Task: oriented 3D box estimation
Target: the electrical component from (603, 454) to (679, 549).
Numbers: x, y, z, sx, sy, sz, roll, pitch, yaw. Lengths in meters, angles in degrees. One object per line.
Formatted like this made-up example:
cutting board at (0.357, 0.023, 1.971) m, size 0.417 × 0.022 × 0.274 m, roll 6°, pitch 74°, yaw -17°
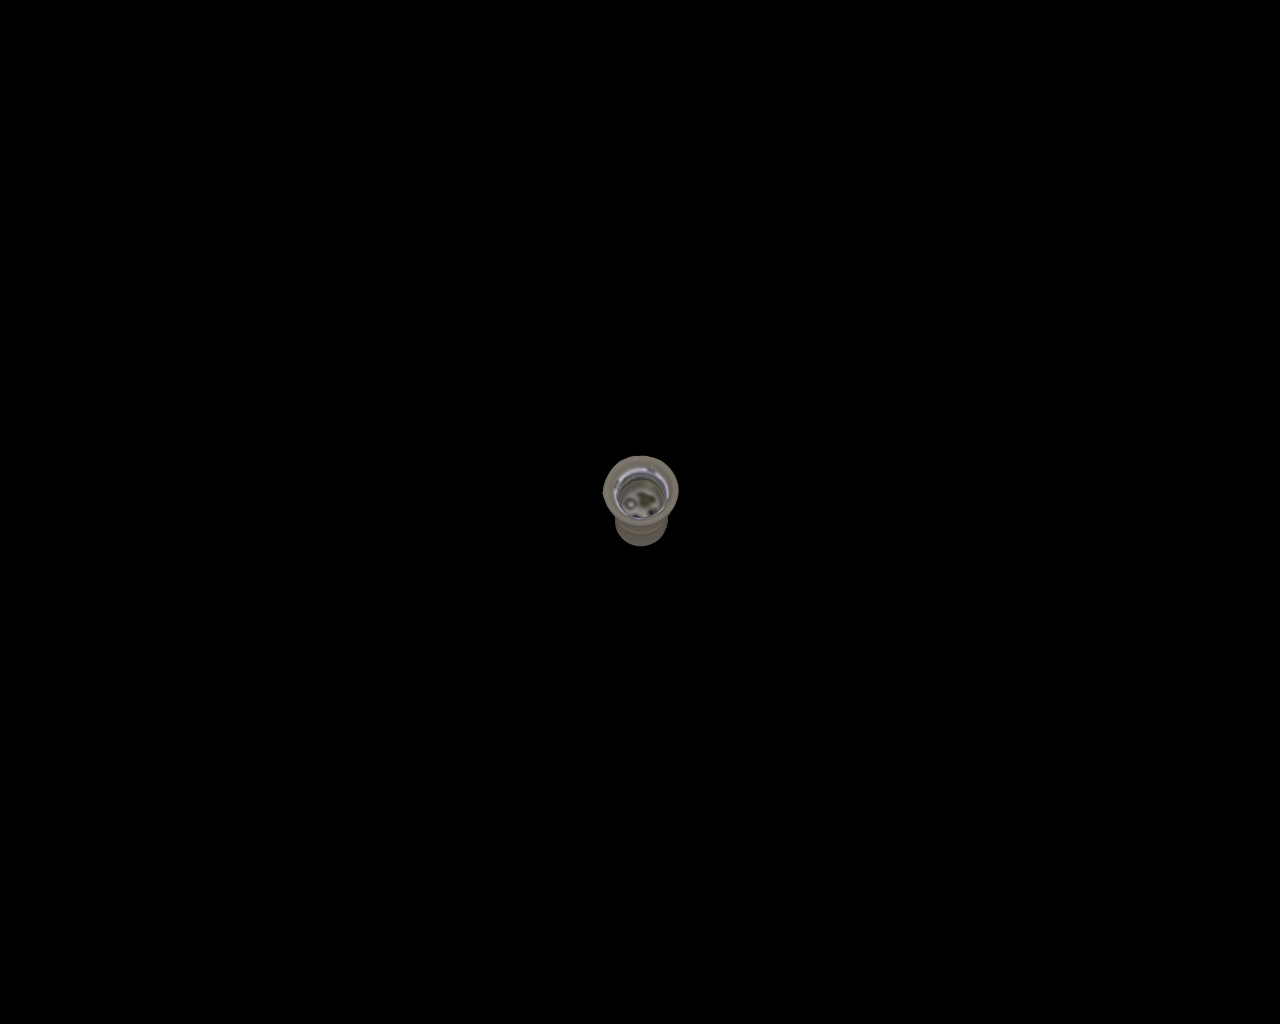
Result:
electrical component at (0.001, -0.003, 0.650) m, size 0.044 × 0.044 × 0.065 m, roll 0°, pitch -20°, yaw 0°
